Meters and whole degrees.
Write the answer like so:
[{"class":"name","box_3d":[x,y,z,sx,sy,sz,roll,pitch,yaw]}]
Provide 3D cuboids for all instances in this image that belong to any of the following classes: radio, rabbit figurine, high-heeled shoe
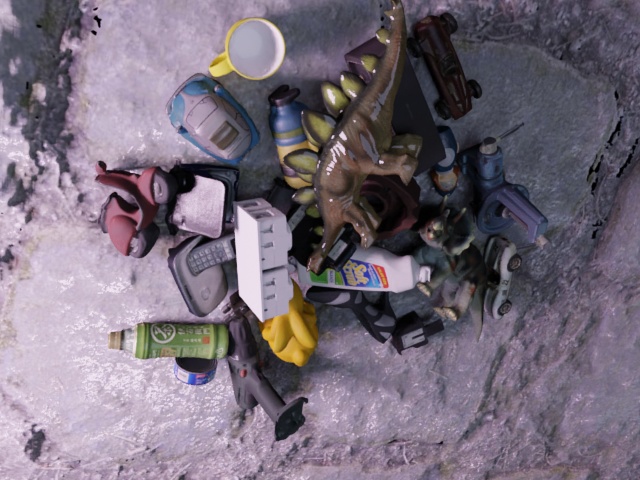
[{"class":"radio","box_3d":[0.130,-0.234,0.933,0.073,0.131,0.229,-31,121,-1]},{"class":"rabbit figurine","box_3d":[-0.066,0.154,1.046,0.122,0.162,0.173,-7,122,-3]},{"class":"high-heeled shoe","box_3d":[0.064,0.157,1.122,0.248,0.086,0.145,1,103,-34]}]

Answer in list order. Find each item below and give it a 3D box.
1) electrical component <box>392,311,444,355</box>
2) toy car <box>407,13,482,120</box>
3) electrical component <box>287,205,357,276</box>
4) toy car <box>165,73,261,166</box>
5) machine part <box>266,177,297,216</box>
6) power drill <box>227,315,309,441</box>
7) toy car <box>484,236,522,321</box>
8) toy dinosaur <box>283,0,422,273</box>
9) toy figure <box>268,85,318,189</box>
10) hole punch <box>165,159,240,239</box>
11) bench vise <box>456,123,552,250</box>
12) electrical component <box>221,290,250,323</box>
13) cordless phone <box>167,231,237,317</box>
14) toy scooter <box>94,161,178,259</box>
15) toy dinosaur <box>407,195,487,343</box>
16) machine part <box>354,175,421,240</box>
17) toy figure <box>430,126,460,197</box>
[{"class":"electrical component","box_3d":[0.219,0.204,1.228,0.119,0.048,0.074,-25,121,-5]},{"class":"toy car","box_3d":[0.231,-0.309,0.977,0.089,0.053,0.202,-35,120,-3]},{"class":"electrical component","box_3d":[-0.002,-0.003,0.982,0.134,0.058,0.115,38,84,13]},{"class":"toy car","box_3d":[-0.169,-0.184,0.879,0.109,0.103,0.161,-43,118,7]},{"class":"machine part","box_3d":[-0.093,-0.052,1.006,0.084,0.039,0.139,30,105,-22]},{"class":"power drill","box_3d":[-0.117,0.283,1.072,0.086,0.208,0.231,-28,138,-38]},{"class":"toy car","box_3d":[0.401,0.088,1.215,0.056,0.074,0.201,-7,117,-19]},{"class":"toy dinosaur","box_3d":[0.058,-0.148,0.843,0.199,0.105,0.470,23,113,-4]},{"class":"toy figure","box_3d":[-0.043,-0.173,0.938,0.089,0.082,0.179,-22,124,3]},{"class":"hole punch","box_3d":[-0.203,-0.075,0.942,0.116,0.092,0.142,15,117,9]},{"class":"bench vise","box_3d":[0.362,-0.081,1.035,0.129,0.241,0.223,-17,135,-15]},{"class":"electrical component","box_3d":[-0.153,0.121,1.056,0.094,0.063,0.021,-37,120,0]},{"class":"cordless phone","box_3d":[-0.177,0.047,0.998,0.184,0.089,0.146,-21,120,-9]},{"class":"toy scooter","box_3d":[-0.326,-0.061,0.902,0.135,0.075,0.183,28,119,-5]},{"class":"toy dinosaur","box_3d":[0.290,0.059,1.145,0.192,0.131,0.404,-49,129,-1]},{"class":"machine part","box_3d":[0.099,-0.077,0.994,0.179,0.056,0.179,14,143,11]},{"class":"toy figure","box_3d":[0.243,-0.147,1.059,0.064,0.058,0.154,1,125,26]}]
